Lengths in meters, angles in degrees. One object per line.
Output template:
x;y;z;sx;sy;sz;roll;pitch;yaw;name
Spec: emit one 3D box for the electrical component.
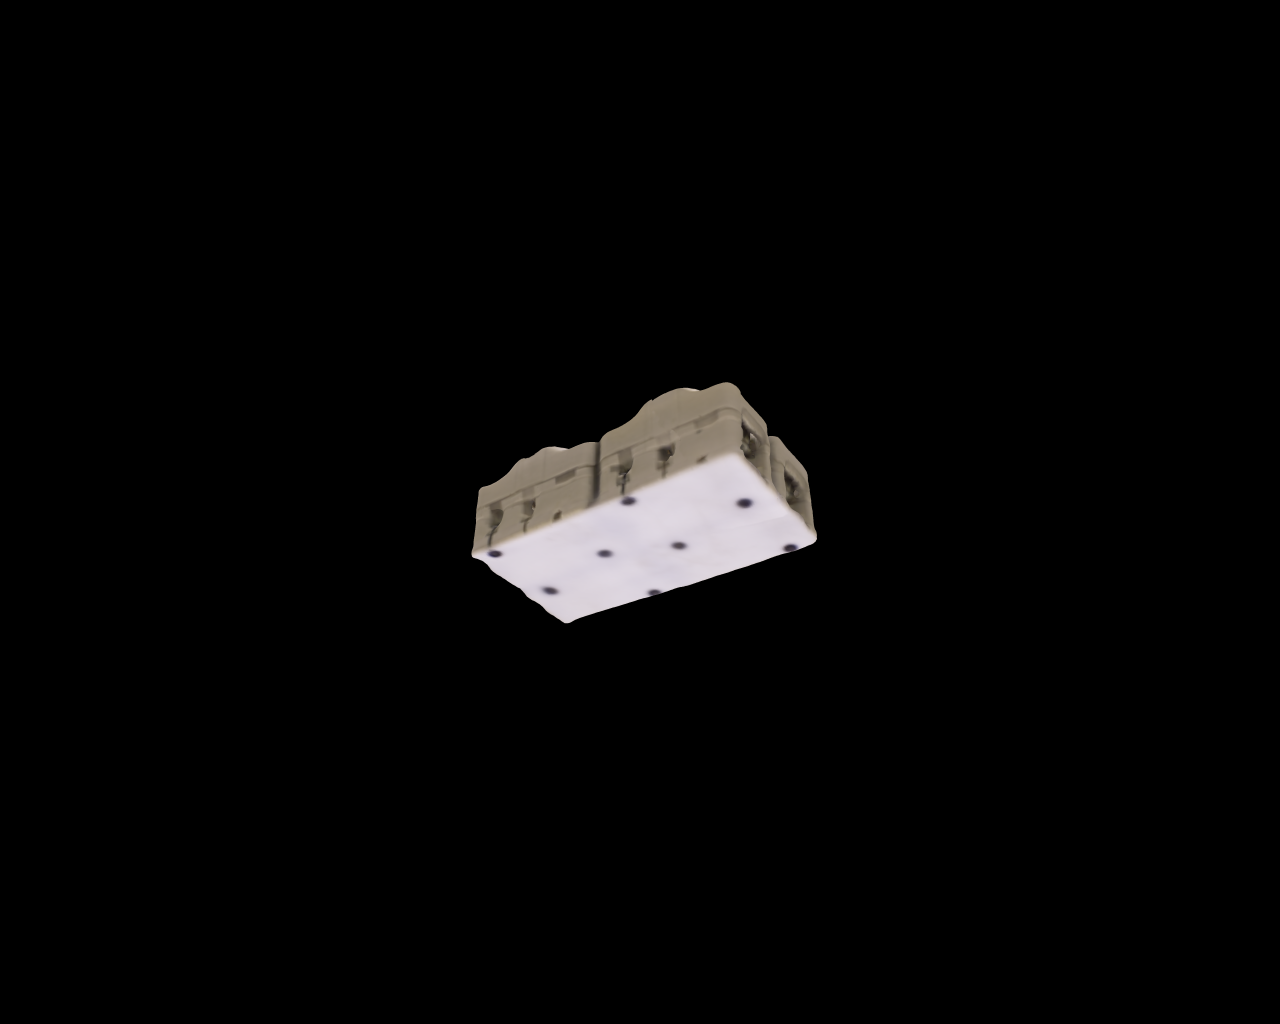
0.001;-0.003;0.650;0.186;0.060;0.105;-21;-40;26;electrical component
